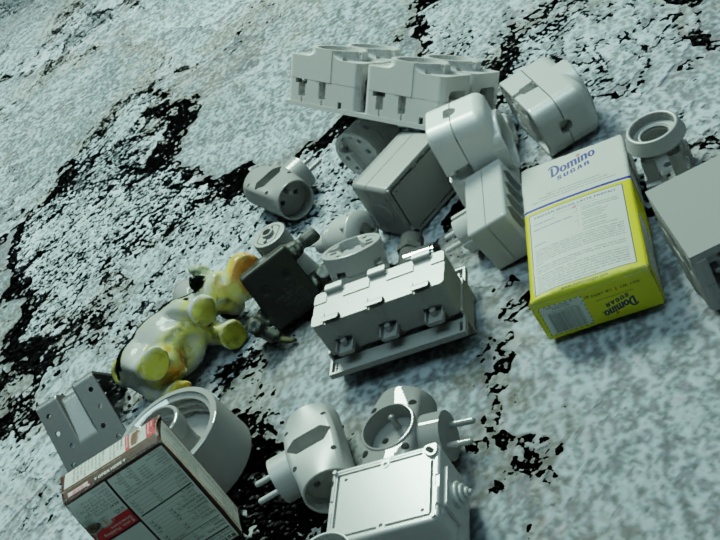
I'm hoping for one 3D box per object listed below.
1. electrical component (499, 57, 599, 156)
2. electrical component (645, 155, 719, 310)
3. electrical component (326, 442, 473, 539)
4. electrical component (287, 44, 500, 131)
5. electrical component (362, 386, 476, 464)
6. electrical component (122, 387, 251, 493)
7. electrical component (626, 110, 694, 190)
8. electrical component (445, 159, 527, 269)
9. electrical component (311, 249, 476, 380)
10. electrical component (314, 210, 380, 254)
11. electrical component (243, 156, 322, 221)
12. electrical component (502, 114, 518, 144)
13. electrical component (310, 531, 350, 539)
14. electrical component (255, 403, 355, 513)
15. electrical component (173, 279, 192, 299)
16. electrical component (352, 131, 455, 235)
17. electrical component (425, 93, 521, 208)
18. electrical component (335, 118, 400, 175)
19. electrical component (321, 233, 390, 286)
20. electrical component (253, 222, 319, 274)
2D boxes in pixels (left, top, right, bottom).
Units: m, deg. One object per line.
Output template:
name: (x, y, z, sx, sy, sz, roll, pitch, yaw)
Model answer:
electrical component: (0.178, -0.155, 0.998, 0.059, 0.053, 0.095, -32, 33, 3)
electrical component: (0.292, -0.044, 0.751, 0.150, 0.061, 0.089, -27, 34, 10)
electrical component: (0.034, 0.162, 0.710, 0.096, 0.061, 0.061, -19, 36, 21)
electrical component: (0.033, -0.186, 1.074, 0.186, 0.060, 0.105, 16, 21, 34)
electrical component: (0.045, 0.121, 0.767, 0.079, 0.044, 0.077, -16, 37, 25)
electrical component: (-0.152, 0.146, 0.891, 0.108, 0.060, 0.108, -23, 35, 17)
electrical component: (0.243, -0.094, 0.863, 0.048, 0.055, 0.066, -17, 37, 24)
electrical component: (0.104, -0.039, 0.921, 0.076, 0.047, 0.083, -31, 32, 25)
electrical component: (0.026, 0.034, 0.878, 0.121, 0.063, 0.078, -20, 36, 20)
electrical component: (-0.016, -0.029, 1.013, 0.062, 0.048, 0.048, -12, 39, 41)
electrical component: (-0.074, -0.094, 1.145, 0.079, 0.043, 0.077, -44, 35, -16)
electrical component: (0.118, -0.124, 1.027, 0.061, 0.035, 0.035, -21, 35, 24)
electrical component: (-0.021, 0.209, 0.683, 0.079, 0.077, 0.044, -16, 37, 25)
electrical component: (-0.044, 0.149, 0.809, 0.079, 0.043, 0.077, -30, 33, 5)
electrical component: (-0.173, 0.025, 1.086, 0.035, 0.035, 0.061, -40, 31, -10)
electrical component: (0.047, -0.086, 1.015, 0.061, 0.061, 0.096, 15, 57, 49)
electrical component: (0.105, -0.106, 0.959, 0.059, 0.095, 0.053, -21, 35, 19)
electrical component: (0.010, -0.133, 1.114, 0.055, 0.055, 0.047, 3, 44, 43)
electrical component: (0.000, 0.000, 0.946, 0.055, 0.047, 0.055, -19, 16, 6)
electrical component: (-0.072, -0.013, 1.020, 0.044, 0.065, 0.044, -23, 35, 17)
